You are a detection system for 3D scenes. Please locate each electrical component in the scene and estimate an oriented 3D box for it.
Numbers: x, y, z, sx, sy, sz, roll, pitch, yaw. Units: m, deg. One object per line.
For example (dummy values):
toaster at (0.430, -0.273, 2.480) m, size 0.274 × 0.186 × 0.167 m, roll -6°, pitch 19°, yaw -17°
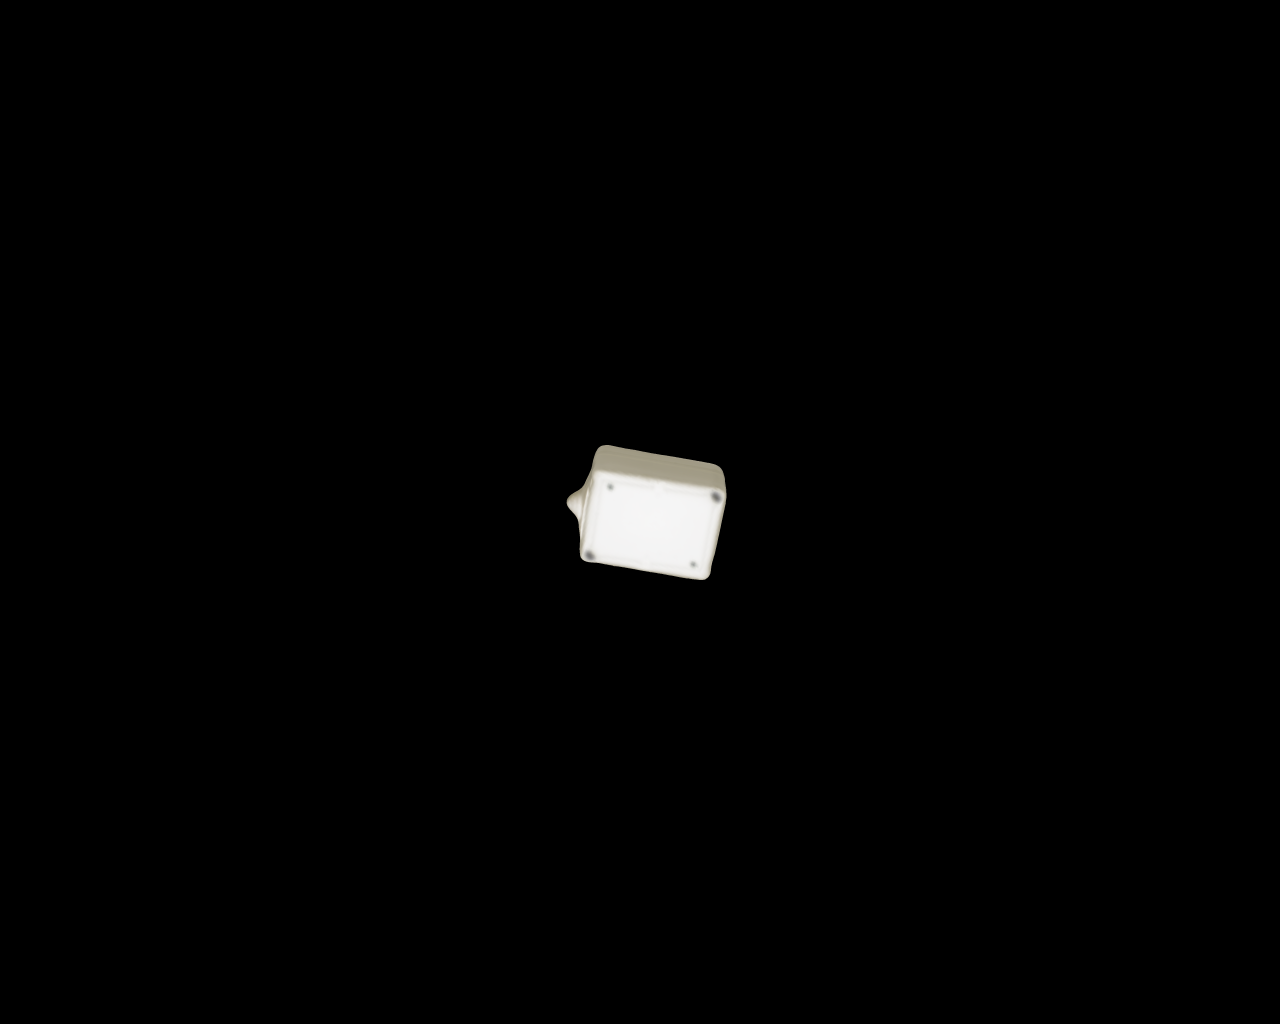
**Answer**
electrical component at (0.001, -0.003, 0.650) m, size 0.096 × 0.061 × 0.061 m, roll 10°, pitch 20°, yaw -3°
